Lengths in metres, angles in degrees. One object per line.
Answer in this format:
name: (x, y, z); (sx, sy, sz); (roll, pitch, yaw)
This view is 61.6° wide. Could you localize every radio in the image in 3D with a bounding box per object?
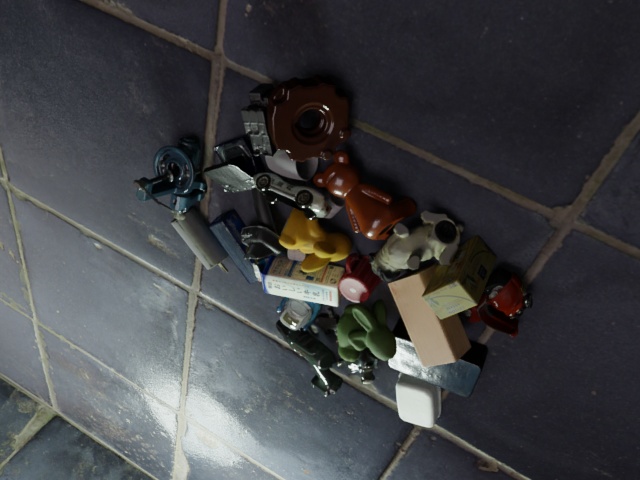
radio: (0.287, 0.292, 1.339); (0.230, 0.073, 0.130); (18, 131, 22)

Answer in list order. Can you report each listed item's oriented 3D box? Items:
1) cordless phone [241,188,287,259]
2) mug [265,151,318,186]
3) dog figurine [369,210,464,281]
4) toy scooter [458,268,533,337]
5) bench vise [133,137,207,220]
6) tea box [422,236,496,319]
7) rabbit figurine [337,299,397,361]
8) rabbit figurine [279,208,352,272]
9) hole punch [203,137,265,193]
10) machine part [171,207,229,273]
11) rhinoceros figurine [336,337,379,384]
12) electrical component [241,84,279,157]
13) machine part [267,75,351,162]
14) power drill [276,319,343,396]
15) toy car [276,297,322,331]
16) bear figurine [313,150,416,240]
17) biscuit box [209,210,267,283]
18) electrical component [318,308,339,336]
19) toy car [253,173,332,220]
cordless phone: (-0.159, -0.046, 1.365); (0.147, 0.089, 0.184); (-5, 100, 63)
mug: (-0.065, -0.172, 1.212); (0.107, 0.081, 0.109); (16, 141, 35)
dog figurine: (0.208, 0.019, 1.178); (0.190, 0.172, 0.121); (126, 136, -72)
toy scooter: (0.394, 0.145, 1.158); (0.135, 0.075, 0.183); (37, 140, 6)
bench vise: (-0.373, -0.138, 1.324); (0.129, 0.240, 0.223); (33, 118, 11)
tea box: (0.289, 0.075, 1.105); (0.068, 0.170, 0.098); (48, 135, -8)
rabbit figurine: (0.130, 0.224, 1.310); (0.170, 0.121, 0.159); (16, 113, 57)
rabbit figurine: (-0.003, -0.004, 1.260); (0.173, 0.162, 0.121); (26, 123, -11)
hole punch: (-0.200, -0.178, 1.292); (0.142, 0.092, 0.115); (-11, 146, 34)
machine part: (-0.335, -0.004, 1.498); (0.079, 0.079, 0.243); (-24, 108, 41)
rhinoceros figurine: (0.107, 0.311, 1.470); (0.112, 0.073, 0.190); (-2, 120, 20)
electrical component: (-0.110, -0.259, 1.141); (0.058, 0.115, 0.134); (7, 126, 23)
machine part: (-0.021, -0.241, 1.079); (0.179, 0.056, 0.179); (-8, 124, -12)
power drill: (-0.024, 0.335, 1.543); (0.232, 0.086, 0.207); (19, 136, 52)
toy car: (-0.056, 0.191, 1.455); (0.109, 0.103, 0.161); (36, 136, 2)
bear figurine: (0.090, -0.096, 1.157); (0.196, 0.132, 0.120); (51, 122, 18)
biscuit box: (-0.212, 0.019, 1.450); (0.063, 0.059, 0.202); (-18, 113, 41)
electrical component: (0.025, 0.225, 1.484); (0.063, 0.021, 0.093); (1, 123, 32)
toy car: (-0.066, -0.101, 1.208); (0.202, 0.056, 0.073); (24, 165, 29)
